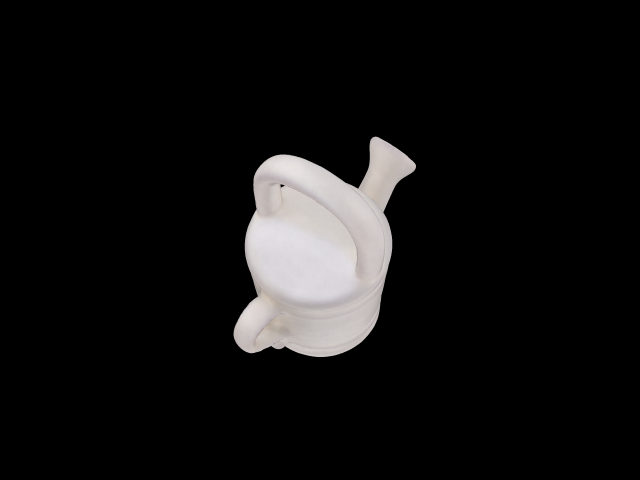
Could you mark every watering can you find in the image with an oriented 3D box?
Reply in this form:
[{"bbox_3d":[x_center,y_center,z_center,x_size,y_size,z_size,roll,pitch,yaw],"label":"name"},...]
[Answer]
[{"bbox_3d":[0.002,0.000,0.401,0.101,0.194,0.173,14,64,8],"label":"watering can"}]
